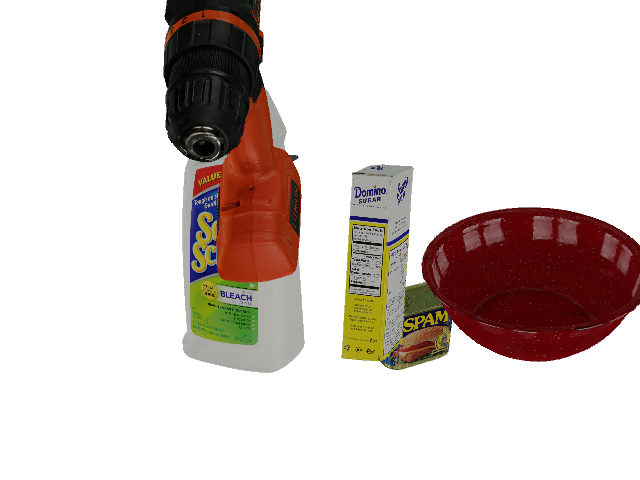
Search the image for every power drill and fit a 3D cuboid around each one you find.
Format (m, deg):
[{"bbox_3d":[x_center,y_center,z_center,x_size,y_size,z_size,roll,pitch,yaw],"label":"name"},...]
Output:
[{"bbox_3d":[-0.050,-0.063,0.634,0.057,0.184,0.187,-3,-45,5],"label":"power drill"}]

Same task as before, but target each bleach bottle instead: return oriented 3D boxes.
[{"bbox_3d":[-0.069,-0.023,0.837,0.103,0.251,0.068,9,26,27],"label":"bleach bottle"}]

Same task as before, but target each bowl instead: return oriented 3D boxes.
[{"bbox_3d":[0.154,0.038,0.773,0.162,0.055,0.162,-3,32,2],"label":"bowl"}]

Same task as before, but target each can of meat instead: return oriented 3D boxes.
[{"bbox_3d":[0.118,0.107,1.340,0.101,0.084,0.058,-12,30,-27],"label":"can of meat"}]

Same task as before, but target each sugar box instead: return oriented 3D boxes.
[{"bbox_3d":[0.054,0.019,1.013,0.048,0.176,0.093,3,9,16],"label":"sugar box"}]
